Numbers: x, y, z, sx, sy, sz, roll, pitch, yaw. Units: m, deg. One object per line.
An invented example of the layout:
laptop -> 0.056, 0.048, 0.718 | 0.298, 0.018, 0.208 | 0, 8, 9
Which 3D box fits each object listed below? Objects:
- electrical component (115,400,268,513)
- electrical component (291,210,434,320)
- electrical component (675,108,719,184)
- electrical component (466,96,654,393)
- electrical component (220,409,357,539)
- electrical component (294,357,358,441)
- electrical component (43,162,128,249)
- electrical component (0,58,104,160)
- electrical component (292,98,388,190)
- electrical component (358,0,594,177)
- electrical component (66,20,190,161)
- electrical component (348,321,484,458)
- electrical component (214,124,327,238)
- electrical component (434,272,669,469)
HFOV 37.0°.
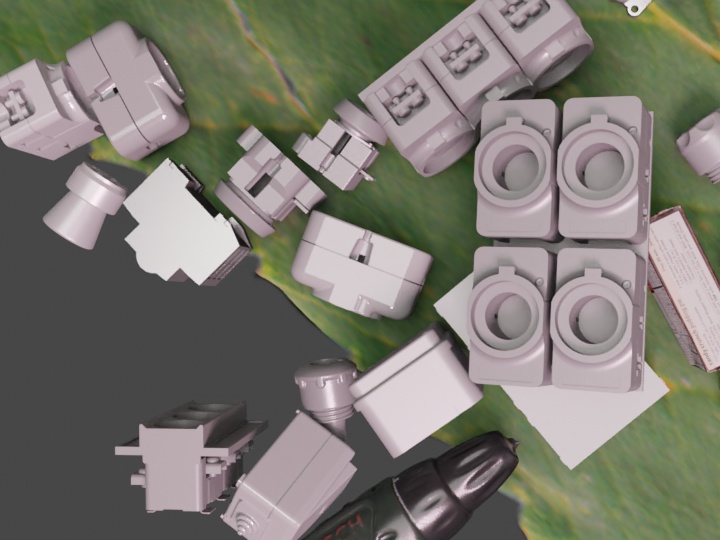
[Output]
electrical component -> -0.118, 0.134, 0.783 | 0.079, 0.121, 0.063 | 0, 91, 8
electrical component -> 0.000, 0.000, 0.805 | 0.095, 0.054, 0.059 | 21, 91, 8
electrical component -> 0.262, -0.082, 0.777 | 0.043, 0.043, 0.062 | -37, 85, 5
electrical component -> 0.132, -0.016, 0.707 | 0.105, 0.060, 0.186 | 2, 87, 23
electrical component -> -0.052, 0.162, 0.780 | 0.061, 0.096, 0.061 | 35, 138, 8
electrical component -> -0.023, 0.099, 0.811 | 0.048, 0.048, 0.062 | -7, 97, 8
electrical component -> -0.214, -0.051, 0.840 | 0.045, 0.045, 0.055 | 34, 93, 7
electrical component -> -0.237, -0.123, 0.823 | 0.056, 0.089, 0.050 | -26, 85, 6
electrical component -> -0.010, -0.096, 0.814 | 0.066, 0.048, 0.055 | 38, 100, 7
electrical component -> 0.086, -0.137, 0.769 | 0.150, 0.089, 0.061 | -37, 76, 11
electrical component -> -0.176, -0.141, 0.833 | 0.059, 0.054, 0.095 | -29, 85, 6
electrical component -> 0.041, 0.081, 0.767 | 0.078, 0.113, 0.057 | -35, 87, 5
electrical component -> -0.073, -0.062, 0.815 | 0.078, 0.058, 0.057 | 44, 91, 6
electrical component -> 0.136, 0.055, 0.780 | 0.089, 0.062, 0.150 | -40, 84, 5
